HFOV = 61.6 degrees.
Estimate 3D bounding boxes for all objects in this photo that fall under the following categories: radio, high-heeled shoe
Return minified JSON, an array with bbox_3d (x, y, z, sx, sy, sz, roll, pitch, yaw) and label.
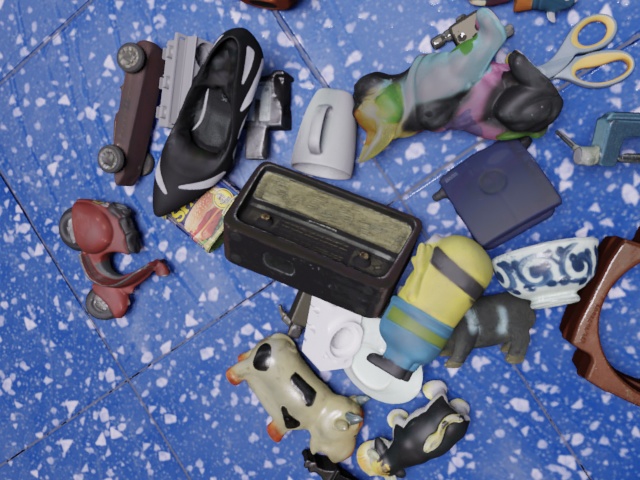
[{"bbox_3d":[-0.001,-0.002,0.676,0.230,0.131,0.073,21,140,12],"label":"radio"},{"bbox_3d":[-0.142,-0.130,0.642,0.086,0.145,0.248,29,93,-4],"label":"high-heeled shoe"}]

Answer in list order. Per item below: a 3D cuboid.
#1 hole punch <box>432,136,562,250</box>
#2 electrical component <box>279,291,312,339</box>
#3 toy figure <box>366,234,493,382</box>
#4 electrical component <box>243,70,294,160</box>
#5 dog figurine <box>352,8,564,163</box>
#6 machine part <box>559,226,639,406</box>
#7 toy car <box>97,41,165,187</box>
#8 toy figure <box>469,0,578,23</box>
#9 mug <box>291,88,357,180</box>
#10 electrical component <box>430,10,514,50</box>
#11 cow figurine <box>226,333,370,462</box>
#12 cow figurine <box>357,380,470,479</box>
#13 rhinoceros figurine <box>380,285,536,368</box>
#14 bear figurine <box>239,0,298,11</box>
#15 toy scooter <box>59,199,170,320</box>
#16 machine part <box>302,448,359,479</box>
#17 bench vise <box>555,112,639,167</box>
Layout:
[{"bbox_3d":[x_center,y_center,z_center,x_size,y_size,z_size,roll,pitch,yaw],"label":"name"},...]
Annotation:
[{"bbox_3d":[0.216,-0.056,0.651,0.142,0.092,0.116,-33,83,17],"label":"hole punch"},{"bbox_3d":[-0.012,0.086,0.736,0.078,0.045,0.102,14,101,-17],"label":"electrical component"},{"bbox_3d":[0.127,0.077,0.615,0.089,0.082,0.180,27,87,10],"label":"toy figure"},{"bbox_3d":[-0.077,-0.167,0.728,0.075,0.048,0.119,1,95,13],"label":"electrical component"},{"bbox_3d":[0.146,-0.153,0.644,0.219,0.108,0.191,-40,98,26],"label":"dog figurine"},{"bbox_3d":[0.402,0.094,0.618,0.201,0.087,0.201,24,100,11],"label":"machine part"},{"bbox_3d":[-0.260,-0.175,0.750,0.053,0.089,0.202,17,99,10],"label":"toy car"},{"bbox_3d":[0.230,-0.310,0.643,0.155,0.064,0.058,19,60,6],"label":"toy figure"},{"bbox_3d":[0.007,-0.141,0.687,0.081,0.109,0.107,8,83,19],"label":"mug"},{"bbox_3d":[0.191,-0.253,0.674,0.094,0.021,0.063,-28,87,14],"label":"electrical component"},{"bbox_3d":[-0.020,0.212,0.725,0.127,0.085,0.195,-38,88,20],"label":"cow figurine"},{"bbox_3d":[0.116,0.261,0.689,0.167,0.098,0.068,-43,91,12],"label":"cow figurine"},{"bbox_3d":[0.171,0.100,0.677,0.190,0.073,0.112,1,95,13],"label":"rhinoceros figurine"},{"bbox_3d":[-0.056,-0.397,0.670,0.120,0.132,0.195,14,103,6],"label":"bear figurine"},{"bbox_3d":[-0.291,0.019,0.778,0.135,0.075,0.183,-15,94,14],"label":"toy scooter"},{"bbox_3d":[0.037,0.327,0.729,0.139,0.084,0.039,31,74,1],"label":"machine part"},{"bbox_3d":[0.395,-0.111,0.578,0.241,0.129,0.223,1,114,-5],"label":"bench vise"}]
